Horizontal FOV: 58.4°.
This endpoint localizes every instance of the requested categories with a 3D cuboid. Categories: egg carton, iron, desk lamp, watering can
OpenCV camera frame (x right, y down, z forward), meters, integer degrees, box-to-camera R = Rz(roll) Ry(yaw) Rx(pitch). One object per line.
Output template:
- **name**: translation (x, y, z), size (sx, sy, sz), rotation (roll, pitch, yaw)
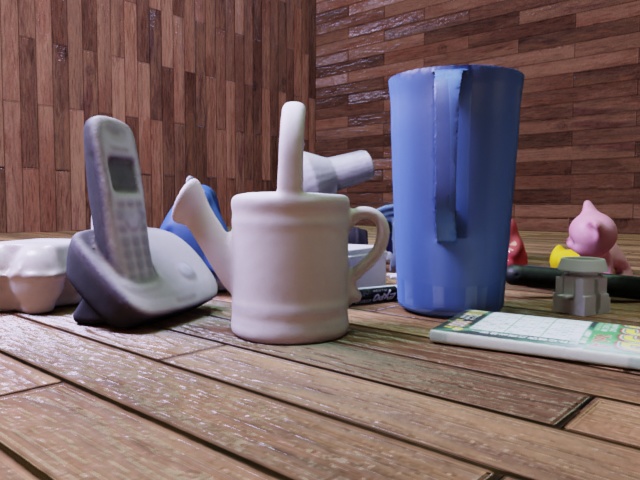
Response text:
- **egg carton**: translation (-0.298, 0.035, 0.619), size (0.107, 0.069, 0.150), rotation (1, 3, 7)
- **iron**: translation (-0.156, -0.009, 0.768), size (0.118, 0.141, 0.258), rotation (0, 3, -4)
- **desk lamp**: translation (0.025, -0.062, 1.070), size (0.204, 0.213, 0.117), rotation (-1, 4, -20)
- **watering can**: translation (-0.032, -0.018, 0.480), size (0.173, 0.194, 0.100), rotation (-1, 4, -22)

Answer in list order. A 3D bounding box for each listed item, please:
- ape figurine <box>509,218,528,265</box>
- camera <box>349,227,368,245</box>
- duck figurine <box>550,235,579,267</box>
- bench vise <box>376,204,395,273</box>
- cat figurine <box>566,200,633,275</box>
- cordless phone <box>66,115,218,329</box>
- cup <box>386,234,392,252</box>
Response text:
- **ape figurine**: translation (0.283, 0.011, 0.884), size (0.076, 0.092, 0.078), rotation (0, 4, -4)
- **camera**: translation (0.008, 0.003, 0.913), size (0.137, 0.101, 0.143), rotation (0, 3, 1)
- **duck figurine**: translation (0.422, 0.012, 0.925), size (0.078, 0.086, 0.104), rotation (-2, 4, -28)
- **bench vise**: translation (0.159, -0.058, 0.950), size (0.121, 0.220, 0.207), rotation (0, 4, -11)
- **cat figurine**: translation (0.396, 0.002, 0.816), size (0.128, 0.118, 0.067), rotation (-3, 5, -43)
- **cordless phone**: translation (-0.164, -0.018, 0.540), size (0.094, 0.185, 0.148), rotation (1, 4, 18)
- **cup**: translation (0.176, -0.007, 1.155), size (0.117, 0.095, 0.092), rotation (1, 4, 18)
